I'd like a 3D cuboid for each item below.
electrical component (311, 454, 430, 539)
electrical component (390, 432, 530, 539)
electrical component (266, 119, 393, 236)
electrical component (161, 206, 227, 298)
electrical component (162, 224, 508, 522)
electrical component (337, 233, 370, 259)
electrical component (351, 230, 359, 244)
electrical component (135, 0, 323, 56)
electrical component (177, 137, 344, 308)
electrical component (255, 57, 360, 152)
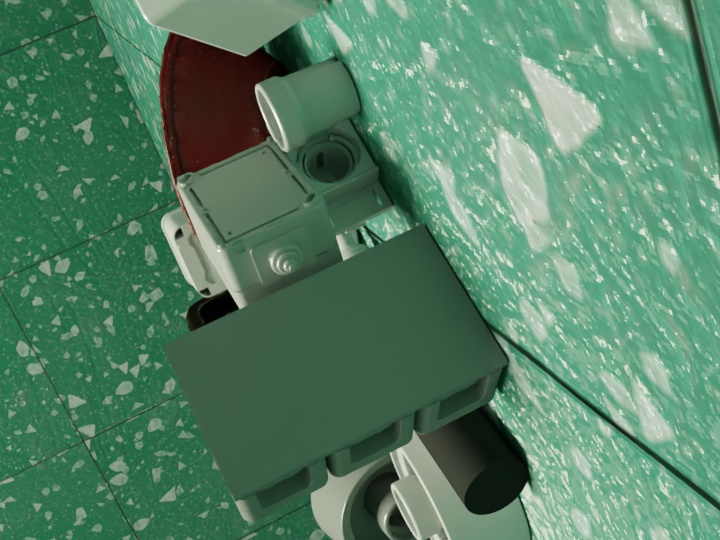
[{"bbox_3d":[0.024,0.174,0.814,0.060,0.108,0.108,33,148,60],"label":"electrical component"},{"bbox_3d":[0.055,0.142,0.691,0.108,0.060,0.108,61,170,19],"label":"electrical component"},{"bbox_3d":[-0.018,-0.056,0.634,0.081,0.042,0.063,62,169,17],"label":"electrical component"},{"bbox_3d":[-0.119,-0.035,1.002,0.057,0.113,0.078,39,153,62],"label":"electrical component"},{"bbox_3d":[-0.013,0.055,0.562,0.089,0.150,0.061,60,168,23],"label":"electrical component"},{"bbox_3d":[0.000,0.000,0.702,0.035,0.035,0.061,83,161,-62],"label":"electrical component"},{"bbox_3d":[-0.026,-0.017,0.761,0.045,0.045,0.055,64,170,2],"label":"electrical component"},{"bbox_3d":[-0.078,-0.166,0.510,0.108,0.056,0.109,62,-162,6],"label":"electrical component"},{"bbox_3d":[-0.051,-0.018,0.588,0.096,0.062,0.061,51,163,50],"label":"electrical component"},{"bbox_3d":[-0.028,-0.091,0.583,0.040,0.046,0.040,61,170,19],"label":"electrical component"}]
